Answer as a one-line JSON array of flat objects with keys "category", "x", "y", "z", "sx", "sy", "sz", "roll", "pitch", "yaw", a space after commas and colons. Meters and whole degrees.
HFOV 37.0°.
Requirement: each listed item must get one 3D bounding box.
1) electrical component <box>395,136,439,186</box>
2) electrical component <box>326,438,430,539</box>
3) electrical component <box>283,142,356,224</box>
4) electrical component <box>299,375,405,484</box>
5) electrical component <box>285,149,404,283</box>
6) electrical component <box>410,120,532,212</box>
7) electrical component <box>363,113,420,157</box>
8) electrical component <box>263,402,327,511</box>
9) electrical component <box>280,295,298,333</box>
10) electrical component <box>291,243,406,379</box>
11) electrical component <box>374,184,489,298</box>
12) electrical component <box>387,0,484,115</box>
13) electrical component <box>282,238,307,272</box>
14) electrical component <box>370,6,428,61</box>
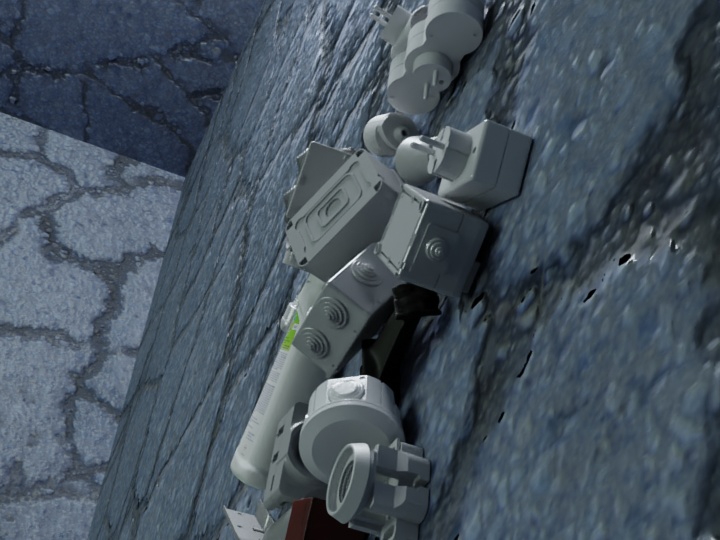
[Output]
[{"category": "electrical component", "x": 0.062, "y": -0.097, "z": 0.932, "sx": 0.065, "sy": 0.044, "sz": 0.044, "roll": 4, "pitch": 75, "yaw": 70}, {"category": "electrical component", "x": 0.012, "y": 0.155, "z": 0.762, "sx": 0.058, "sy": 0.057, "sz": 0.078, "roll": 125, "pitch": 158, "yaw": -47}, {"category": "electrical component", "x": -0.024, "y": -0.078, "z": 1.109, "sx": 0.048, "sy": 0.100, "sz": 0.099, "roll": 154, "pitch": 134, "yaw": -87}, {"category": "electrical component", "x": -0.005, "y": 0.123, "z": 0.824, "sx": 0.051, "sy": 0.080, "sz": 0.080, "roll": -86, "pitch": 20, "yaw": -61}, {"category": "electrical component", "x": -0.006, "y": -0.044, "z": 0.994, "sx": 0.113, "sy": 0.057, "sz": 0.078, "roll": -45, "pitch": 35, "yaw": 15}, {"category": "electrical component", "x": 0.075, "y": -0.082, "z": 0.793, "sx": 0.066, "sy": 0.077, "sz": 0.047, "roll": 157, "pitch": 131, "yaw": -70}, {"category": "electrical component", "x": 0.034, "y": -0.135, "z": 1.074, "sx": 0.081, "sy": 0.043, "sz": 0.043, "roll": -160, "pitch": 89, "yaw": -76}, {"category": "electrical component", "x": -0.049, "y": 0.172, "z": 0.976, "sx": 0.055, "sy": 0.050, "sz": 0.089, "roll": 129, "pitch": 156, "yaw": -54}, {"category": "electrical component", "x": -0.066, "y": 0.045, "z": 1.227, "sx": 0.061, "sy": 0.035, "sz": 0.035, "roll": -66, "pitch": 15, "yaw": 11}, {"category": "electrical component", "x": -0.007, "y": 0.033, "z": 0.927, "sx": 0.100, "sy": 0.048, "sz": 0.099, "roll": -42, "pitch": -13, "yaw": -49}, {"category": "electrical component", "x": 0.057, "y": -0.020, "z": 0.810, "sx": 0.096, "sy": 0.061, "sz": 0.061, "roll": -128, "pitch": 58, "yaw": -73}, {"category": "electrical component", "x": 0.068, "y": -0.191, "z": 1.003, "sx": 0.138, "sy": 0.052, "sz": 0.073, "roll": 127, "pitch": 157, "yaw": -50}, {"category": "electrical component", "x": -0.057, "y": -0.036, "z": 1.276, "sx": 0.079, "sy": 0.044, "sz": 0.077, "roll": -162, "pitch": 91, "yaw": -75}, {"category": "electrical component", "x": 0.046, "y": -0.238, "z": 1.076, "sx": 0.044, "sy": 0.079, "sz": 0.077, "roll": -60, "pitch": 5, "yaw": -15}]
